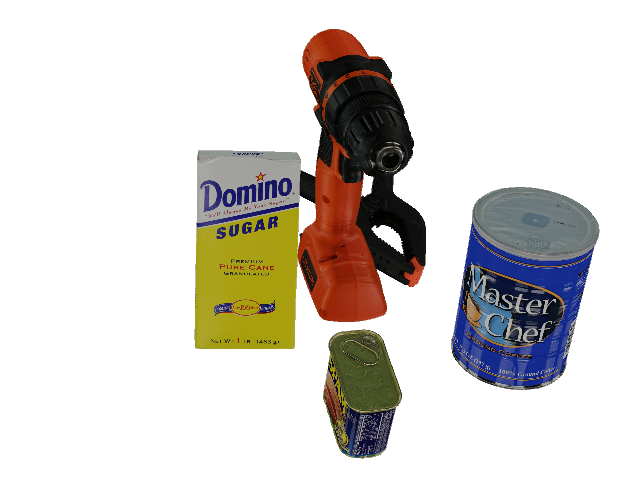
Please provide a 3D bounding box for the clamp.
[{"bbox_3d":[0.043,-0.034,1.169,0.164,0.210,0.036,-11,-37,-21],"label":"clamp"}]

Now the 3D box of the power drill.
[{"bbox_3d":[0.023,-0.038,0.760,0.057,0.188,0.184,-2,31,-10],"label":"power drill"}]

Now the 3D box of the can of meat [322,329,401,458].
[{"bbox_3d":[0.039,0.155,1.072,0.057,0.084,0.102,-5,45,-13],"label":"can of meat"}]

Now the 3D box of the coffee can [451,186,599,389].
[{"bbox_3d":[0.170,0.040,0.904,0.103,0.140,0.103,3,33,-2],"label":"coffee can"}]

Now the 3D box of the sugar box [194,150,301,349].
[{"bbox_3d":[-0.067,0.009,0.961,0.093,0.176,0.048,0,14,-6],"label":"sugar box"}]
